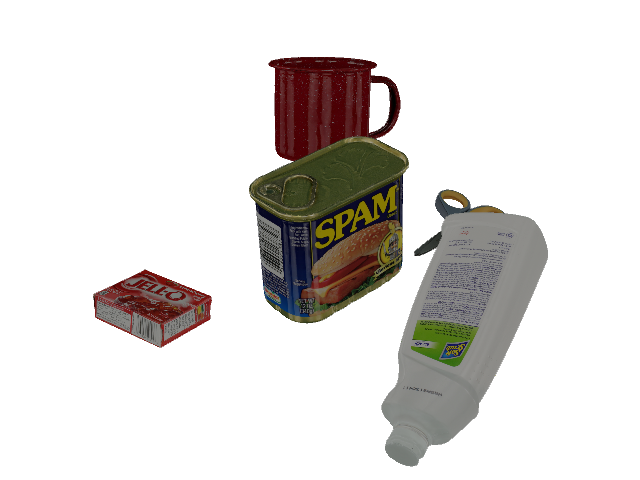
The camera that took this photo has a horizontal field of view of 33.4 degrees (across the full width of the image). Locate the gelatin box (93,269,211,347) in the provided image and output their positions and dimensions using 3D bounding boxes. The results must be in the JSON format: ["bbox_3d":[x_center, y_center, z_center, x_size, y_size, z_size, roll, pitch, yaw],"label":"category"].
[{"bbox_3d":[-0.162,0.063,1.027,0.089,0.030,0.073,20,29,29],"label":"gelatin box"}]

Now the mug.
[{"bbox_3d":[0.013,-0.114,0.926,0.117,0.081,0.093,-4,17,-17],"label":"mug"}]

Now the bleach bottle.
[{"bbox_3d":[0.111,0.082,0.912,0.103,0.068,0.250,1,44,36],"label":"bleach bottle"}]

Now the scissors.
[{"bbox_3d":[0.139,-0.023,1.221,0.201,0.016,0.096,-12,40,-46],"label":"scissors"}]

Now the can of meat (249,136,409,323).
[{"bbox_3d":[0.008,-0.007,0.680,0.101,0.084,0.058,-27,41,-32],"label":"can of meat"}]
